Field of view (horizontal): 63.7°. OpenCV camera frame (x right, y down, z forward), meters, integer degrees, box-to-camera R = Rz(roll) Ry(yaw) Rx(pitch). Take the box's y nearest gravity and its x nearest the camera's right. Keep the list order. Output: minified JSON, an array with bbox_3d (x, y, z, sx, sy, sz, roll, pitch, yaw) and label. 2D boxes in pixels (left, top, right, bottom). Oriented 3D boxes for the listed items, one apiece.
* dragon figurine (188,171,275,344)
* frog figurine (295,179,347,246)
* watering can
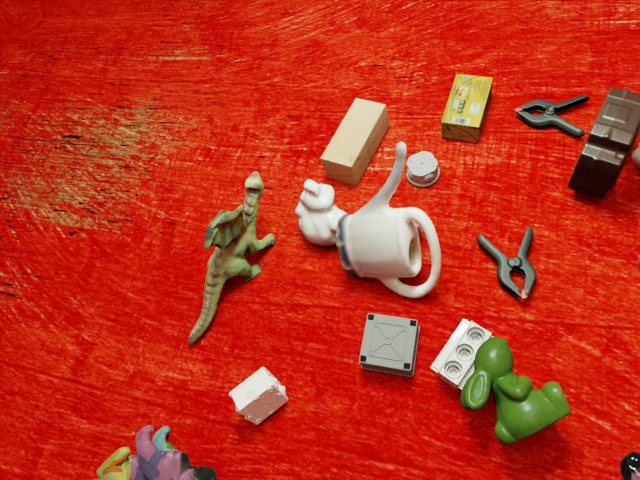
[{"bbox_3d":[-0.219,0.023,1.172,0.122,0.238,0.418,17,64,18],"label":"dragon figurine"},{"bbox_3d":[0.004,-0.061,1.204,0.138,0.156,0.124,30,73,28],"label":"frog figurine"},{"bbox_3d":[0.134,-0.030,1.094,0.223,0.343,0.106,-6,21,31],"label":"watering can"}]
